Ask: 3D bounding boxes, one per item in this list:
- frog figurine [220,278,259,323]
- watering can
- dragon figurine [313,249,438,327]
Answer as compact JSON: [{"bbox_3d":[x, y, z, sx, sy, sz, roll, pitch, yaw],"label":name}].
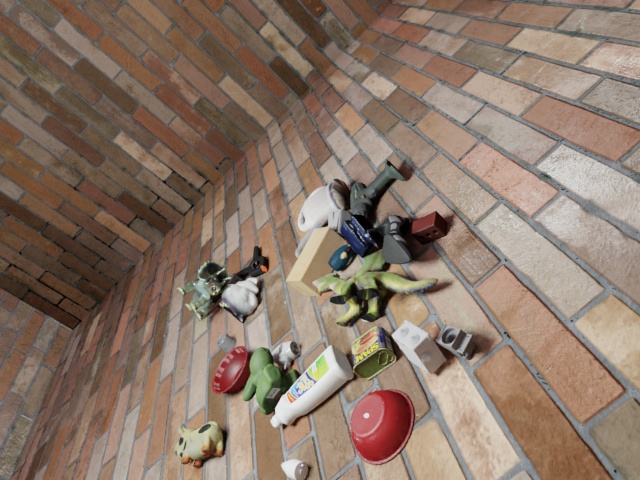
[{"bbox_3d":[-0.276,0.198,1.866,0.138,0.120,0.162,25,63,30],"label":"frog figurine"},{"bbox_3d":[0.006,-0.092,1.830,0.221,0.103,0.356,-33,29,27],"label":"watering can"},{"bbox_3d":[0.144,0.096,1.383,0.407,0.120,0.248,-19,29,31],"label":"dragon figurine"}]
